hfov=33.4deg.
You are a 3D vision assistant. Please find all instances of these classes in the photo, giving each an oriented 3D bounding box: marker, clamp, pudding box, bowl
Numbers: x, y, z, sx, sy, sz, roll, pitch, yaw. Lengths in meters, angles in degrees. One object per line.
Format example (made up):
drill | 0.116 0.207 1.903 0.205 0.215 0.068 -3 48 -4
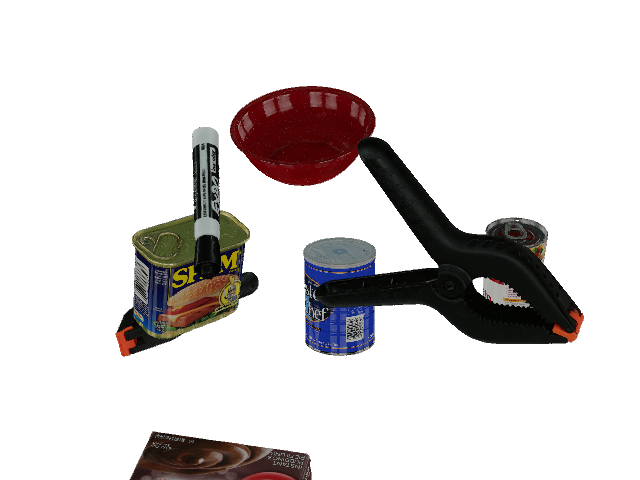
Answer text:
marker | -0.078 -0.026 0.734 0.020 0.121 0.020 -4 -34 -3
clamp | 0.100 0.016 0.808 0.210 0.165 0.036 19 40 15
pudding box | -0.069 0.172 0.687 0.113 0.039 0.090 5 29 9
bowl | -0.019 -0.109 1.193 0.162 0.055 0.162 -3 38 2
clamp | -0.149 0.073 1.162 0.120 0.039 0.171 -6 25 33

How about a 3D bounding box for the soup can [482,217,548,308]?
soup can | 0.218 0.034 1.201 0.068 0.102 0.068 -1 29 1

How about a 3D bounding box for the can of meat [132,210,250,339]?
can of meat | -0.116 0.030 0.942 0.101 0.084 0.058 -19 42 -36

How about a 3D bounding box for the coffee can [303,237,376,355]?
coffee can | 0.028 0.079 1.521 0.103 0.140 0.103 -1 21 0
